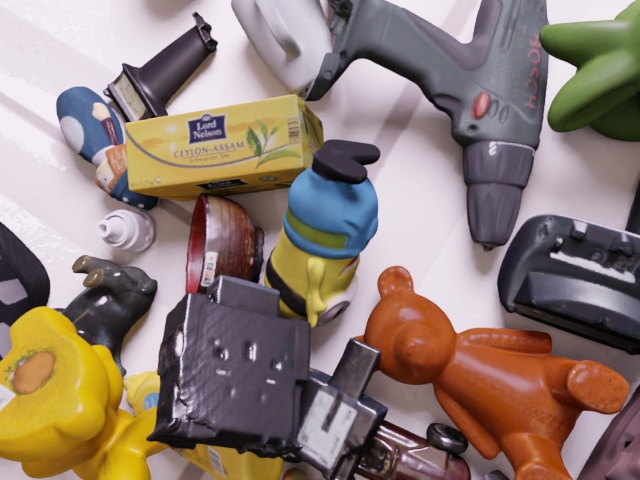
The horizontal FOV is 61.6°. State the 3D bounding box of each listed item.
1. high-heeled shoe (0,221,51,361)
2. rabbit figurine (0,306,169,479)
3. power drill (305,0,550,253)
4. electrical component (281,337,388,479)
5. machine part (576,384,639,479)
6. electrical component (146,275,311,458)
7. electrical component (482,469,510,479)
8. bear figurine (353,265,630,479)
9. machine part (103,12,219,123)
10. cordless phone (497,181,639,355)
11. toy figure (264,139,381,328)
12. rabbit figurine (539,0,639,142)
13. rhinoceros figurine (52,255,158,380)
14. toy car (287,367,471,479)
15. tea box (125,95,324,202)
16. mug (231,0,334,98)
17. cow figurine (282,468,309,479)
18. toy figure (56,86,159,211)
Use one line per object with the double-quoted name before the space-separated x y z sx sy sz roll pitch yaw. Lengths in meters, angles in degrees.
"high-heeled shoe" -0.357 0.088 0.569 0.145 0.086 0.248 -32 101 -9
"rabbit figurine" -0.199 0.158 0.471 0.163 0.173 0.122 12 49 17
"power drill" 0.096 -0.123 0.457 0.207 0.086 0.232 16 88 -3
"electrical component" 0.017 0.143 0.462 0.075 0.047 0.119 21 85 20
"machine part" 0.251 0.143 0.388 0.056 0.179 0.179 37 97 26
"electrical component" -0.069 0.098 0.431 0.058 0.115 0.134 -37 44 46
"electrical component" 0.144 0.248 0.467 0.045 0.078 0.102 31 97 31
"bear figurine" 0.120 0.106 0.447 0.196 0.132 0.120 30 91 7
"machine part" -0.165 -0.178 0.569 0.139 0.039 0.084 -41 72 12
"cordless phone" 0.244 -0.008 0.450 0.147 0.088 0.184 19 83 10
"toy figure" 0.001 -0.003 0.475 0.089 0.082 0.180 39 135 33
"rabbit figurine" 0.248 -0.142 0.397 0.159 0.170 0.121 -6 87 13
"rhinoceros figurine" -0.243 0.107 0.550 0.073 0.112 0.190 22 77 49
"toy car" 0.040 0.191 0.502 0.202 0.053 0.089 21 97 12
"tea box" -0.086 -0.082 0.516 0.170 0.098 0.068 -5 87 15
"mug" -0.026 -0.193 0.503 0.081 0.109 0.107 -27 95 8
"cow figurine" 0.004 0.298 0.498 0.098 0.068 0.167 -1 93 8
"toy figure" -0.226 -0.092 0.571 0.058 0.064 0.154 -31 77 -18
